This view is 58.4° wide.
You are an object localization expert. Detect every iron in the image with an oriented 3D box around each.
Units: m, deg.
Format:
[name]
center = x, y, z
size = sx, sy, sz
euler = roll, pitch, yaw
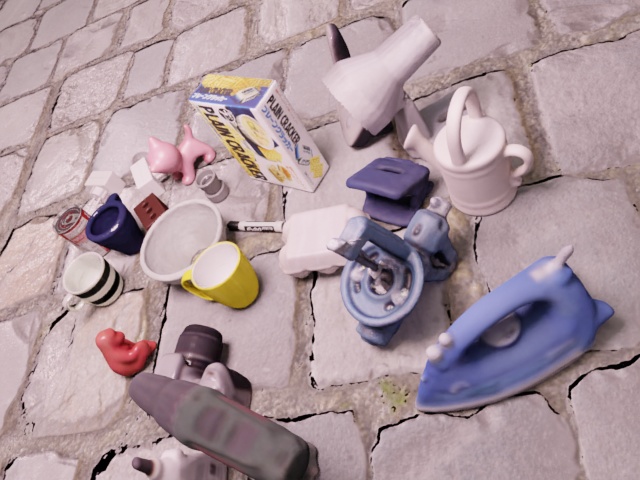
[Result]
[iron]
center = 0.203, 0.107, 0.667
size = 0.258, 0.142, 0.118
euler = -35, 48, 2

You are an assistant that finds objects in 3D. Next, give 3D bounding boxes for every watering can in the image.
[watering can]
center = 0.202, -0.126, 0.797
size = 0.172, 0.195, 0.101
euler = -10, 54, 22

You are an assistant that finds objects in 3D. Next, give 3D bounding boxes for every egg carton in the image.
[egg carton]
center = 0.008, 0.003, 0.893
size = 0.150, 0.070, 0.107
euler = -11, 53, 21

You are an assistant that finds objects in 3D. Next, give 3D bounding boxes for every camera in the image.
[camera]
center = -0.179, 0.192, 0.837
size = 0.142, 0.101, 0.137
euler = -6, 55, 25

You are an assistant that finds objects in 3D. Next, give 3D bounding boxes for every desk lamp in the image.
[desk lamp]
center = 0.131, -0.229, 0.895
size = 0.203, 0.214, 0.117
euler = -31, 49, 5

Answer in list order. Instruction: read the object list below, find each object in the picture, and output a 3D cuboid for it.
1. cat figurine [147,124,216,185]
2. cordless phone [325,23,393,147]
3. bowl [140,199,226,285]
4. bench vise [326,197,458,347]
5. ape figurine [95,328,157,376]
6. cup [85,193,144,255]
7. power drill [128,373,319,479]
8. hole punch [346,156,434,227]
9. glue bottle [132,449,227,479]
[cat figurine]
center = -0.289, -0.173, 1.144
size = 0.067, 0.118, 0.128
euler = 26, 73, 39
[cordless phone]
center = 0.049, -0.266, 0.984
size = 0.094, 0.186, 0.147
euler = -24, 50, 11
[bowl]
center = -0.227, 0.014, 1.007
size = 0.167, 0.075, 0.167
euler = -14, 52, 19
[bench vise]
center = 0.085, 0.012, 0.744
size = 0.121, 0.220, 0.207
euler = 8, 62, 32
[ape figurine]
center = -0.326, 0.175, 0.934
size = 0.077, 0.092, 0.076
euler = 25, 72, 38
[cup]
center = -0.383, -0.024, 1.104
size = 0.091, 0.095, 0.117
euler = -16, 52, 17
[power drill]
center = -0.097, 0.239, 0.688
size = 0.228, 0.209, 0.076
euler = 11, 64, 34
[hole punch]
center = 0.108, -0.090, 0.891
size = 0.108, 0.091, 0.101
euler = 18, 67, 36
[glue bottle]
center = -0.175, 0.296, 0.713
size = 0.037, 0.174, 0.078
euler = -15, 52, 19
